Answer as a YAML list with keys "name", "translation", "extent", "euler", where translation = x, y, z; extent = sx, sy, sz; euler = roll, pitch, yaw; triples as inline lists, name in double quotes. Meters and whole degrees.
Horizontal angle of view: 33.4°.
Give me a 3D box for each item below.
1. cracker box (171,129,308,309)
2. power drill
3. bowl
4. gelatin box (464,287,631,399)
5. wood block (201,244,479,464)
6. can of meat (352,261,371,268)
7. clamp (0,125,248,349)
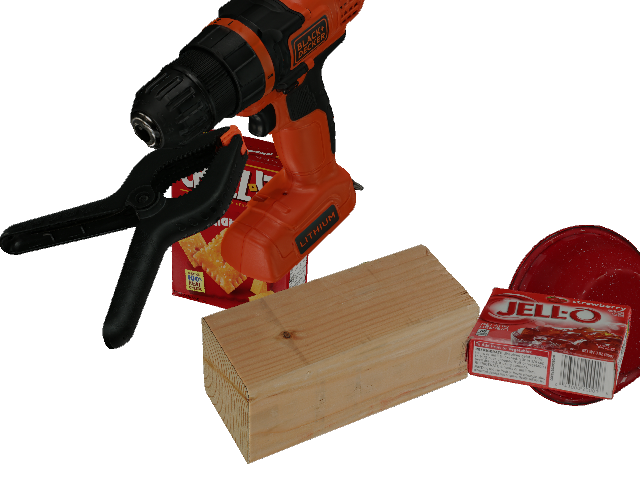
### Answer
- name: "cracker box"
  translation: [-0.099, -0.017, 1.314]
  extent: [0.164, 0.214, 0.072]
  euler: [14, 29, 19]
- name: "power drill"
  translation: [-0.035, -0.063, 0.667]
  extent: [0.057, 0.188, 0.184]
  euler: [29, 54, 28]
- name: "bowl"
  translation: [0.241, 0.068, 0.920]
  extent: [0.161, 0.162, 0.055]
  euler: [0, 4, -21]
- name: "gelatin box"
  translation: [0.140, 0.060, 0.654]
  extent: [0.089, 0.030, 0.073]
  euler: [8, 25, 20]
- name: "wood block"
  translation: [0.015, 0.088, 0.873]
  extent: [0.205, 0.090, 0.091]
  euler: [-17, 44, -22]
- name: "can of meat"
  translation: [0.075, 0.083, 1.176]
  extent: [0.102, 0.084, 0.057]
  euler: [25, 33, 34]
- name: "clamp"
  translation: [-0.147, -0.023, 0.857]
  extent: [0.165, 0.209, 0.036]
  euler: [28, -27, 31]
